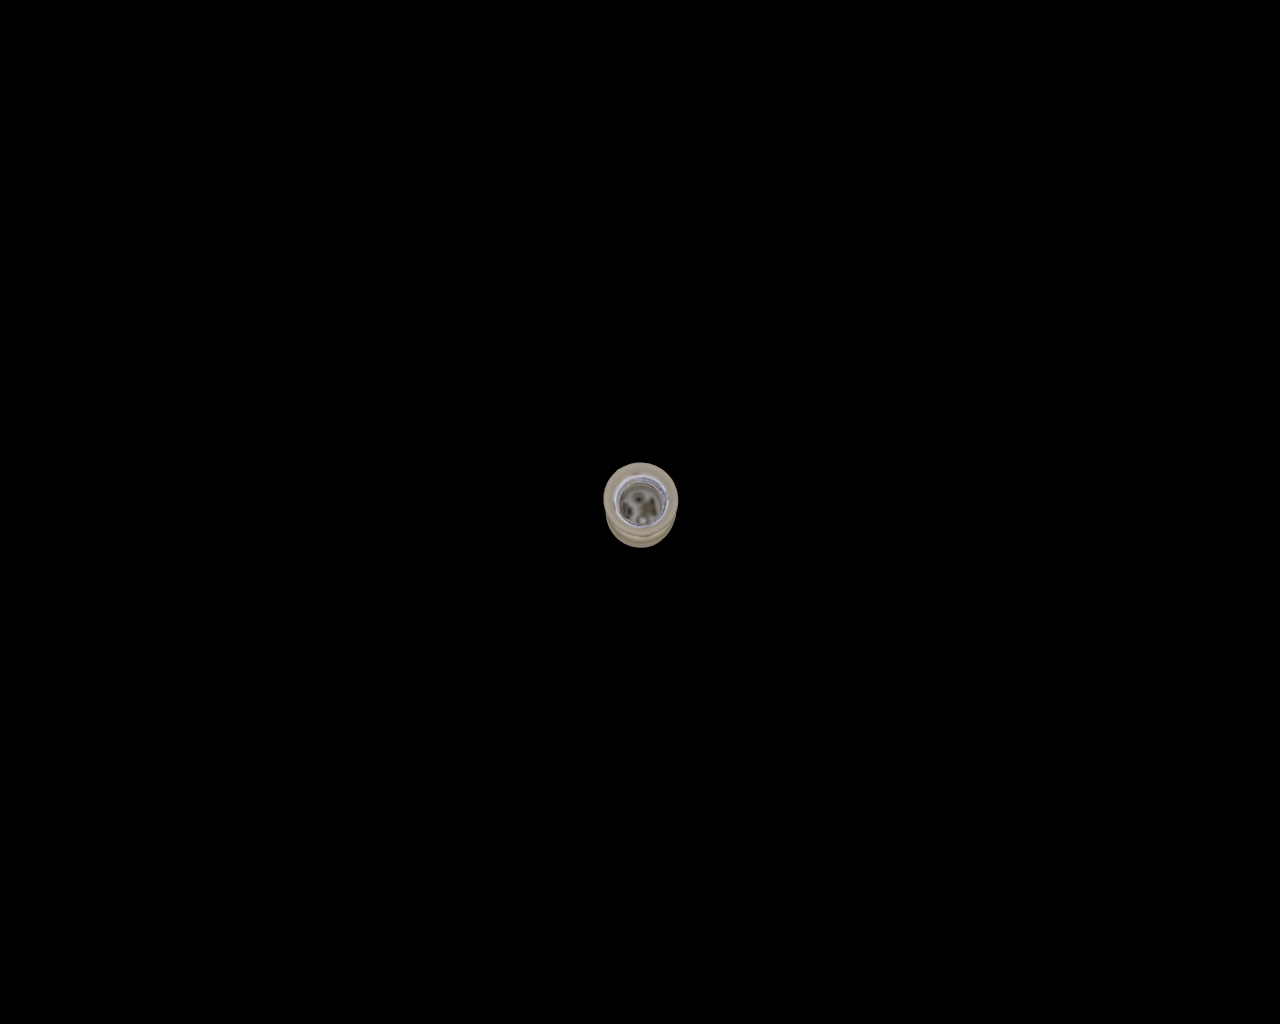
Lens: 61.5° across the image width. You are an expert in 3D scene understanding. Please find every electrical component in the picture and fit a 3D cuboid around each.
[{"bbox_3d":[0.001,-0.003,0.650,0.045,0.045,0.055,0,-12,0],"label":"electrical component"}]
